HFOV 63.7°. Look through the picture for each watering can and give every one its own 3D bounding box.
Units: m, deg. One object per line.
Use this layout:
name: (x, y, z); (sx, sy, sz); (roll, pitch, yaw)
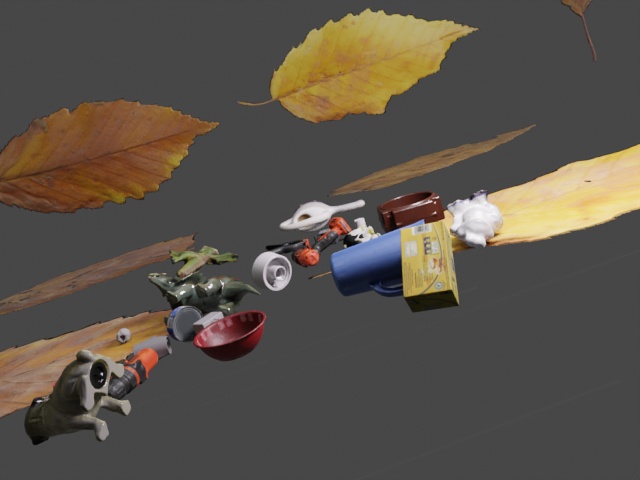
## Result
watering can: (0.006, -0.104, 2.058); (0.347, 0.103, 0.226); (-17, 12, 3)

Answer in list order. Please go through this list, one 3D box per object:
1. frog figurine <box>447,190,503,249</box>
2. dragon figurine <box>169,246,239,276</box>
frog figurine: (0.408, -0.032, 1.334); (0.137, 0.120, 0.163); (-8, 48, 2)
dragon figurine: (-0.419, 0.077, 1.887); (0.244, 0.121, 0.412); (-13, 12, -18)
